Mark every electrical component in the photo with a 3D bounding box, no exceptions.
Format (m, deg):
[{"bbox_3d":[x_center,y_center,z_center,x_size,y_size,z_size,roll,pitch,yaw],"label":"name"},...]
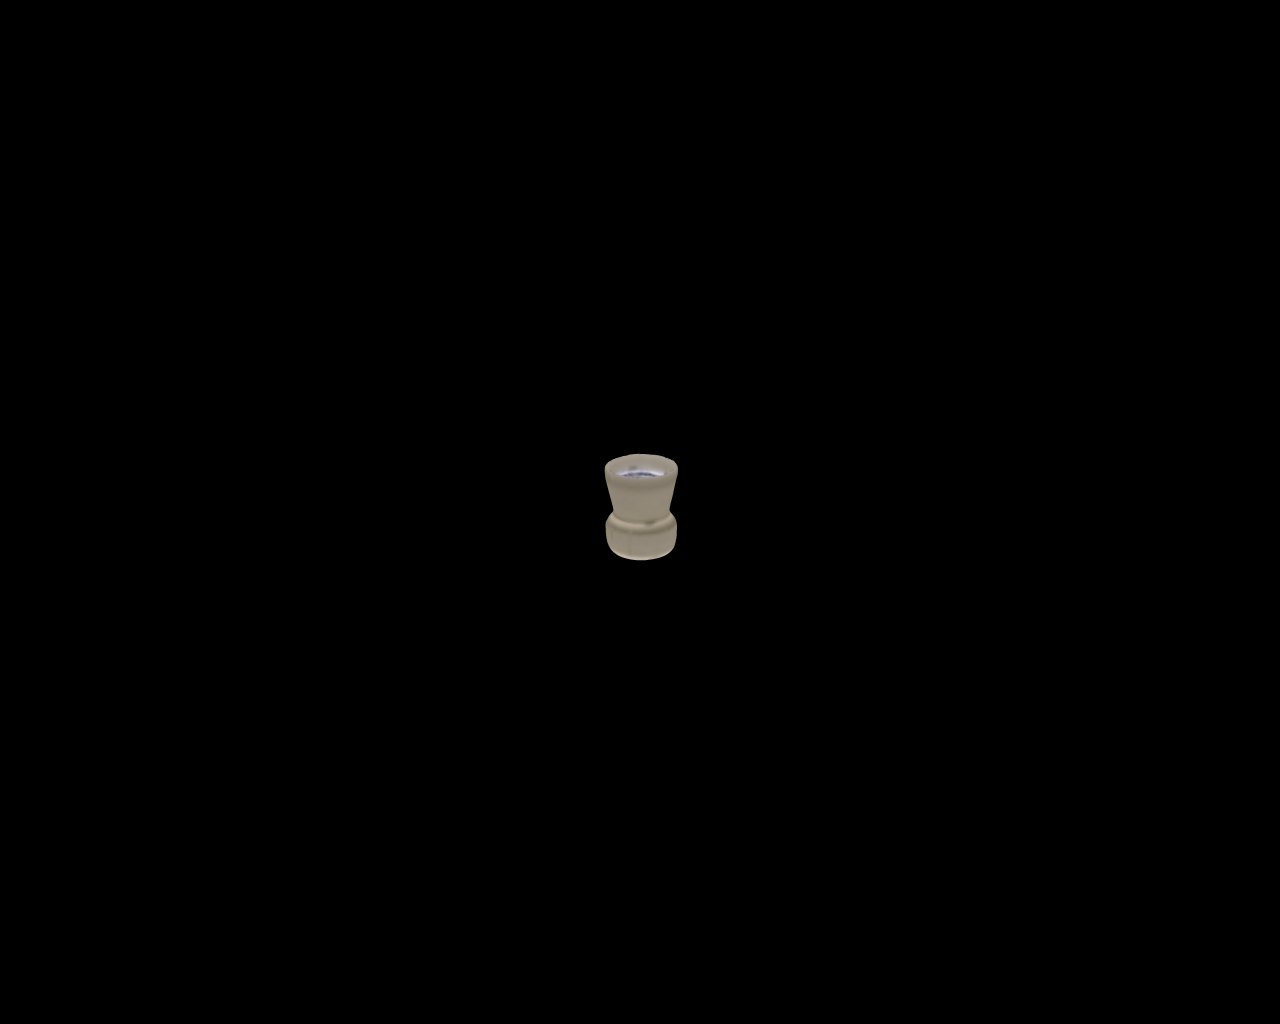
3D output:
[{"bbox_3d":[0.001,-0.003,0.650,0.045,0.055,0.045,0,22,0],"label":"electrical component"}]
